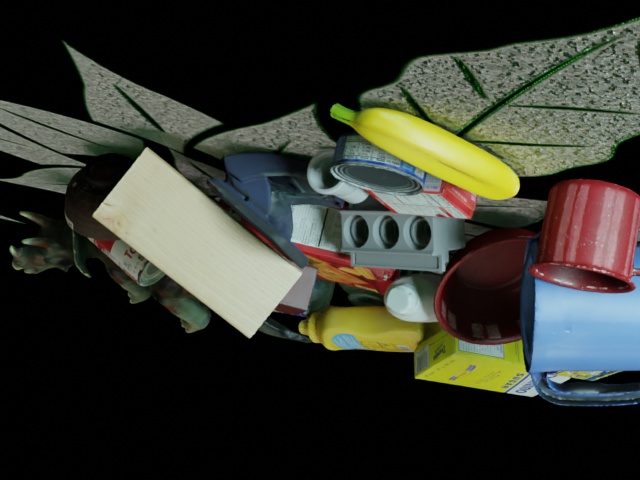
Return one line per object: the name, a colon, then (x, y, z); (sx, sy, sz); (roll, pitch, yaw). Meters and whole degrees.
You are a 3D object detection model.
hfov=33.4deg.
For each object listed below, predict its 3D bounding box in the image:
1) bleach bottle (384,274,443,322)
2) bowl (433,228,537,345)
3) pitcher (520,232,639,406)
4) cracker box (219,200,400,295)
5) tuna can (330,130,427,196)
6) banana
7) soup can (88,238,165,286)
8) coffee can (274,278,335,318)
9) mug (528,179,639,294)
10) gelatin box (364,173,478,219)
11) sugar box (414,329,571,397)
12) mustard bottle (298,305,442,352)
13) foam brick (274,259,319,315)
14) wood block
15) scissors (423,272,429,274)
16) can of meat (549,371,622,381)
bleach bottle: (0.153, 0.067, 1.246); (0.103, 0.068, 0.250); (0, 179, 30)
bowl: (0.195, 0.039, 1.144); (0.162, 0.055, 0.162); (-6, 133, -6)
pitcher: (0.316, 0.076, 1.033); (0.243, 0.145, 0.149); (2, 155, 6)
cracker box: (-0.008, 0.002, 1.263); (0.214, 0.072, 0.164); (13, 169, 6)
tuna can: (0.054, -0.068, 0.949); (0.086, 0.034, 0.086); (12, 169, 2)
banana: (0.105, -0.072, 0.885); (0.197, 0.037, 0.070); (23, -165, -27)
soup can: (-0.224, -0.001, 1.262); (0.102, 0.068, 0.068); (40, 176, 17)
coffee can: (-0.062, 0.048, 1.468); (0.140, 0.103, 0.102); (8, 168, 26)
mug: (0.247, -0.002, 0.933); (0.117, 0.081, 0.093); (10, 168, 16)
gelatin box: (0.095, -0.048, 1.015); (0.089, 0.030, 0.073); (6, 165, 32)
sugar box: (0.211, 0.149, 1.296); (0.176, 0.048, 0.093); (14, 150, -22)
mustard bottle: (0.059, 0.114, 1.374); (0.192, 0.058, 0.096); (-2, 161, 28)
foam brick: (-0.040, 0.055, 1.240); (0.051, 0.053, 0.078); (17, 168, -10)
wood block: (-0.130, 0.002, 1.129); (0.206, 0.091, 0.090); (39, 179, -10)
scissors: (0.146, 0.049, 1.461); (0.202, 0.016, 0.096); (11, 168, 12)
can of meat: (0.307, 0.127, 1.238); (0.083, 0.057, 0.102); (12, 155, -26)
